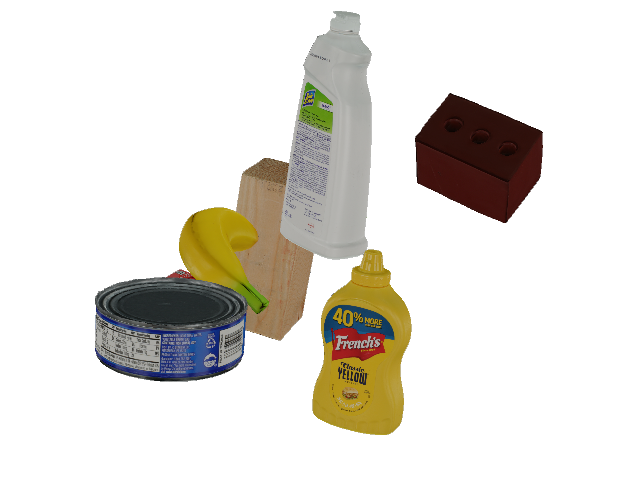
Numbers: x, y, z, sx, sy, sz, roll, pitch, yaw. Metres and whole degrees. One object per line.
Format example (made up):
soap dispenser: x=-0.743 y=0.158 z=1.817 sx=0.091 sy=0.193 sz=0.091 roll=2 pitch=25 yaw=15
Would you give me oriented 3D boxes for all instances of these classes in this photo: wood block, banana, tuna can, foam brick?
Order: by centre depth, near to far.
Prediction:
tuna can: x=-0.085 y=0.049 z=0.605 sx=0.086 sy=0.034 sz=0.086 roll=4 pitch=15 yaw=-1
foam brick: x=0.114 y=-0.059 z=0.769 sx=0.078 sy=0.053 sz=0.051 roll=26 pitch=-29 yaw=23
banana: x=-0.076 y=0.006 z=0.812 sx=0.037 sy=0.069 sz=0.198 roll=-41 pitch=15 yaw=8
wood block: x=-0.061 y=0.009 z=1.379 sx=0.090 sy=0.206 sz=0.090 roll=16 pitch=22 yaw=13

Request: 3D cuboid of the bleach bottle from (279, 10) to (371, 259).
bleach bottle: x=0.017 y=-0.114 z=1.133 sx=0.067 sy=0.251 sz=0.103 roll=-10 pitch=26 yaw=-42

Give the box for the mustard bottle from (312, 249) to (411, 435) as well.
mustard bottle: x=0.047 y=0.104 z=1.127 sx=0.096 sy=0.192 sz=0.058 roll=11 pitch=14 yaw=24

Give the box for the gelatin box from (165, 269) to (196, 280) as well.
gelatin box: x=-0.135 y=0.064 z=1.016 sx=0.073 sy=0.030 sz=0.089 roll=18 pitch=32 yaw=32
